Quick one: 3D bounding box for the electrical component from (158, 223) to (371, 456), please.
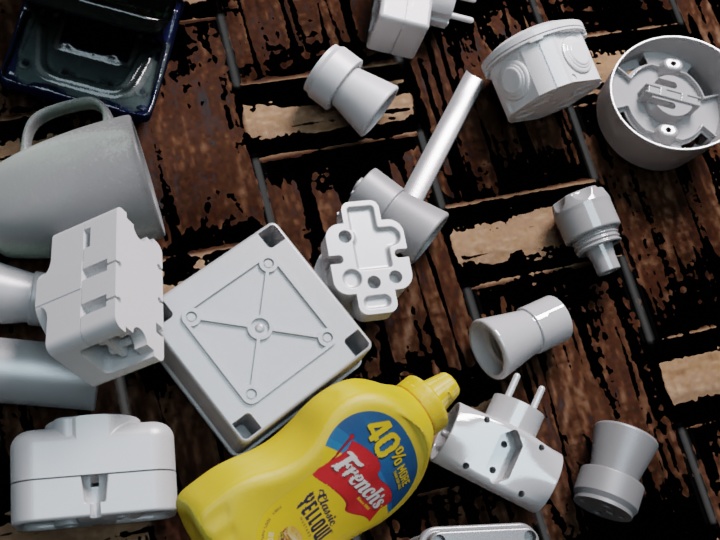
[{"bbox_3d":[-0.068,0.045,0.696,0.109,0.056,0.108,-36,82,-21],"label":"electrical component"}]

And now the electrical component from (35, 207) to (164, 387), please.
[{"bbox_3d":[-0.155,0.017,0.644,0.056,0.050,0.089,-21,50,15],"label":"electrical component"}]

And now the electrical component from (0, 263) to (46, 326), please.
[{"bbox_3d":[-0.212,0.017,0.682,0.065,0.044,0.044,8,70,-15],"label":"electrical component"}]

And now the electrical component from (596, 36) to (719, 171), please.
[{"bbox_3d":[0.234,-0.127,0.819,0.099,0.064,0.099,4,70,-11],"label":"electrical component"}]

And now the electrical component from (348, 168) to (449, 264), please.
[{"bbox_3d":[0.024,-0.041,0.755,0.065,0.044,0.044,37,67,7],"label":"electrical component"}]

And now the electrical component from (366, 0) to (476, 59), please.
[{"bbox_3d":[0.051,-0.205,0.815,0.076,0.047,0.083,12,69,-8],"label":"electrical component"}]

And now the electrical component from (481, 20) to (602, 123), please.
[{"bbox_3d":[0.135,-0.147,0.797,0.080,0.080,0.051,-18,81,-18],"label":"electrical component"}]

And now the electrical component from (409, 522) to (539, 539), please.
[{"bbox_3d":[0.073,0.217,0.667,0.078,0.057,0.113,0,71,-13],"label":"electrical component"}]

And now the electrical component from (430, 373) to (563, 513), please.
[{"bbox_3d":[0.098,0.108,0.715,0.077,0.043,0.079,27,76,-2],"label":"electrical component"}]

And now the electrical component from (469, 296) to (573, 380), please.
[{"bbox_3d":[0.114,0.044,0.746,0.065,0.044,0.044,-22,77,-24],"label":"electrical component"}]

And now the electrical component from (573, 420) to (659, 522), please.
[{"bbox_3d":[0.172,0.135,0.724,0.045,0.045,0.055,26,68,-3],"label":"electrical component"}]

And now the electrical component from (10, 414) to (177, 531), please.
[{"bbox_3d":[-0.160,0.122,0.649,0.095,0.053,0.059,-2,72,-13],"label":"electrical component"}]

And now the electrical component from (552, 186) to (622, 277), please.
[{"bbox_3d":[0.169,-0.027,0.781,0.043,0.043,0.062,-17,77,-17],"label":"electrical component"}]

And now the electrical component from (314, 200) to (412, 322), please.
[{"bbox_3d":[0.000,0.000,0.726,0.058,0.057,0.078,-6,73,-15],"label":"electrical component"}]

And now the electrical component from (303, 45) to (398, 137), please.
[{"bbox_3d":[-0.007,-0.130,0.777,0.055,0.045,0.045,37,68,2],"label":"electrical component"}]
